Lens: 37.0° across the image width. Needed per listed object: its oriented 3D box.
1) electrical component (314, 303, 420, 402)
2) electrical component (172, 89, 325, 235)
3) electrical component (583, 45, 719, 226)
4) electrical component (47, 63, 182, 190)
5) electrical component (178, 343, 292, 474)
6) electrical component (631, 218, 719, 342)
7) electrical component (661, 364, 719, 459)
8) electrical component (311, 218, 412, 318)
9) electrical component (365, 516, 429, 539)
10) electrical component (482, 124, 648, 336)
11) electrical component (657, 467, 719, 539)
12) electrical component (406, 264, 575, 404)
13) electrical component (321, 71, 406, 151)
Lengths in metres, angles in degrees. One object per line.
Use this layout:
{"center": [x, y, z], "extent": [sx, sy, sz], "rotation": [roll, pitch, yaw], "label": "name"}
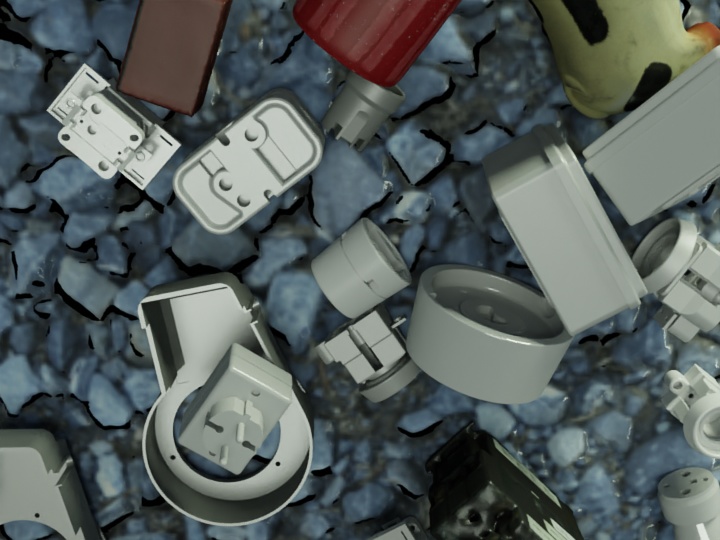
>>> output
{"center": [0.010, 0.059, 0.754], "extent": [0.066, 0.048, 0.055], "rotation": [-34, 96, 10], "label": "electrical component"}
{"center": [-0.071, -0.073, 0.707], "extent": [0.095, 0.059, 0.053], "rotation": [-36, 104, 11], "label": "electrical component"}
{"center": [0.207, -0.084, 0.658], "extent": [0.109, 0.109, 0.056], "rotation": [-39, 79, 31], "label": "electrical component"}
{"center": [-0.163, -0.091, 0.701], "extent": [0.081, 0.063, 0.042], "rotation": [40, 104, -11], "label": "electrical component"}
{"center": [-0.080, 0.097, 0.685], "extent": [0.047, 0.076, 0.065], "rotation": [32, 106, -14], "label": "electrical component"}
{"center": [0.221, 0.001, 0.729], "extent": [0.057, 0.058, 0.078], "rotation": [33, 104, -12], "label": "electrical component"}
{"center": [0.248, 0.102, 0.759], "extent": [0.066, 0.055, 0.048], "rotation": [37, 104, -10], "label": "electrical component"}
{"center": [0.000, 0.000, 0.732], "extent": [0.047, 0.055, 0.055], "rotation": [-36, 103, 15], "label": "electrical component"}
{"center": [0.034, 0.219, 0.792], "extent": [0.042, 0.063, 0.081], "rotation": [-28, 105, 8], "label": "electrical component"}
{"center": [0.129, -0.029, 0.694], "extent": [0.056, 0.108, 0.108], "rotation": [-29, 104, 11], "label": "electrical component"}
{"center": [0.246, 0.179, 0.788], "extent": [0.045, 0.045, 0.055], "rotation": [-20, 105, 6], "label": "electrical component"}
{"center": [0.083, 0.048, 0.720], "extent": [0.108, 0.108, 0.060], "rotation": [16, 112, -4], "label": "electrical component"}
{"center": [0.001, -0.107, 0.707], "extent": [0.040, 0.040, 0.046], "rotation": [34, 109, -9], "label": "electrical component"}
